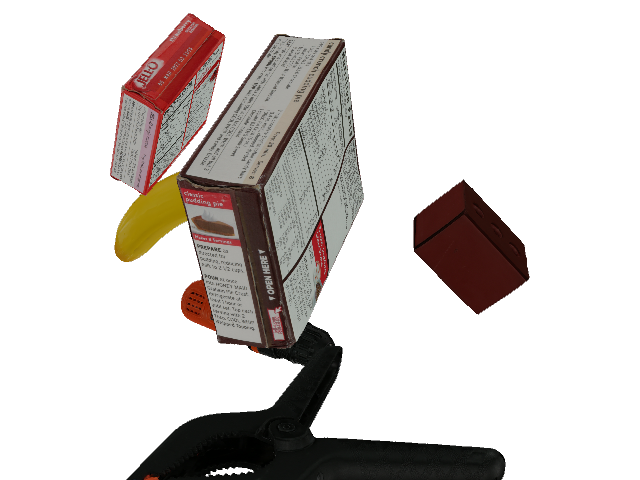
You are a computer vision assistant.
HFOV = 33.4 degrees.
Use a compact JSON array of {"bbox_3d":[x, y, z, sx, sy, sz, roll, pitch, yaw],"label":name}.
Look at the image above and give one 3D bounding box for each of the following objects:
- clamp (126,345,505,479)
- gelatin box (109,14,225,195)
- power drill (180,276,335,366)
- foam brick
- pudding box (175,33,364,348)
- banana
[{"bbox_3d":[-0.022,0.118,0.620,0.209,0.036,0.165,-9,24,-29],"label":"clamp"},{"bbox_3d":[-0.093,-0.081,0.640,0.030,0.073,0.089,30,-34,4],"label":"gelatin box"},{"bbox_3d":[-0.046,0.022,1.086,0.185,0.188,0.057,19,3,28],"label":"power drill"},{"bbox_3d":[0.114,0.006,0.808,0.051,0.078,0.053,-38,21,23],"label":"foam brick"},{"bbox_3d":[-0.016,-0.023,0.461,0.039,0.090,0.113,5,41,18],"label":"pudding box"},{"bbox_3d":[-0.096,-0.024,0.835,0.198,0.069,0.037,-10,26,29],"label":"banana"}]
